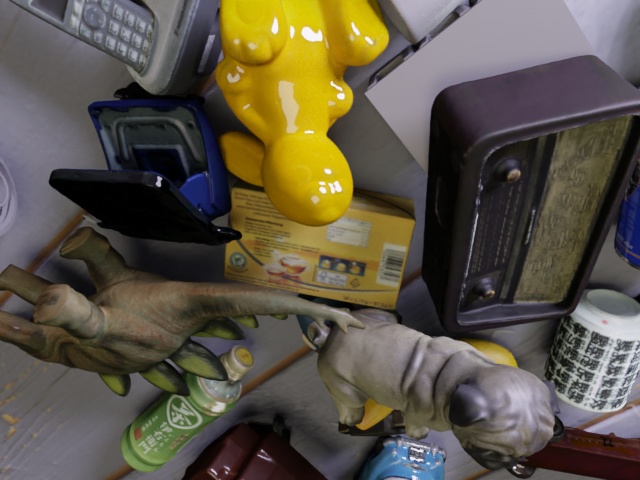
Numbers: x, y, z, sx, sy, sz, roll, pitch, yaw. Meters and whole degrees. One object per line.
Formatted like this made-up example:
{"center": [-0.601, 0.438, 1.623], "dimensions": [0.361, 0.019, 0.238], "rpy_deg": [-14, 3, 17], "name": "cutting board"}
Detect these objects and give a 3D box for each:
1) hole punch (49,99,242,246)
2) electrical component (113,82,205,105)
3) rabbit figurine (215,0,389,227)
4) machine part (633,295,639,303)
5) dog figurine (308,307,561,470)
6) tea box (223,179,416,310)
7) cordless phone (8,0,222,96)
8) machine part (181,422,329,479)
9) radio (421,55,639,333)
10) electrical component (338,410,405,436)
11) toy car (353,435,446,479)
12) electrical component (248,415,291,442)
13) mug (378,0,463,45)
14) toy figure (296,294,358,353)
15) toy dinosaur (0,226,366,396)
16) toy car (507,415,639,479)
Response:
{"center": [-0.139, -0.055, 0.453], "dimensions": [0.142, 0.092, 0.115], "rpy_deg": [2, 153, 16], "name": "hole punch"}
{"center": [-0.154, -0.082, 0.512], "dimensions": [0.075, 0.048, 0.119], "rpy_deg": [10, 119, 3], "name": "electrical component"}
{"center": [-0.027, -0.091, 0.422], "dimensions": [0.162, 0.122, 0.173], "rpy_deg": [-17, 86, 58], "name": "rabbit figurine"}
{"center": [0.378, 0.089, 0.532], "dimensions": [0.139, 0.039, 0.084], "rpy_deg": [35, 125, -13], "name": "machine part"}
{"center": [0.080, 0.111, 0.453], "dimensions": [0.172, 0.190, 0.121], "rpy_deg": [15, 76, -8], "name": "dog figurine"}
{"center": [-0.001, -0.002, 0.518], "dimensions": [0.170, 0.068, 0.098], "rpy_deg": [12, 113, 3], "name": "tea box"}
{"center": [-0.160, -0.215, 0.427], "dimensions": [0.184, 0.089, 0.146], "rpy_deg": [27, 118, -1], "name": "cordless phone"}
{"center": [-0.075, 0.339, 0.665], "dimensions": [0.201, 0.087, 0.201], "rpy_deg": [43, 131, 0], "name": "machine part"}
{"center": [0.157, -0.021, 0.437], "dimensions": [0.131, 0.073, 0.229], "rpy_deg": [-10, 134, -3], "name": "radio"}
{"center": [0.069, 0.201, 0.621], "dimensions": [0.078, 0.045, 0.102], "rpy_deg": [15, 151, -41], "name": "electrical component"}
{"center": [0.099, 0.322, 0.658], "dimensions": [0.109, 0.103, 0.161], "rpy_deg": [16, 120, -1], "name": "toy car"}
{"center": [-0.071, 0.262, 0.696], "dimensions": [0.063, 0.021, 0.093], "rpy_deg": [10, 119, 4], "name": "electrical component"}
{"center": [0.081, -0.221, 0.395], "dimensions": [0.107, 0.081, 0.109], "rpy_deg": [-34, 96, 12], "name": "mug"}
{"center": [0.027, 0.116, 0.585], "dimensions": [0.064, 0.058, 0.154], "rpy_deg": [-22, 114, 29], "name": "toy figure"}
{"center": [-0.188, 0.081, 0.542], "dimensions": [0.472, 0.105, 0.198], "rpy_deg": [-11, 140, 35], "name": "toy dinosaur"}
{"center": [0.303, 0.239, 0.612], "dimensions": [0.202, 0.053, 0.089], "rpy_deg": [11, 129, -2], "name": "toy car"}
